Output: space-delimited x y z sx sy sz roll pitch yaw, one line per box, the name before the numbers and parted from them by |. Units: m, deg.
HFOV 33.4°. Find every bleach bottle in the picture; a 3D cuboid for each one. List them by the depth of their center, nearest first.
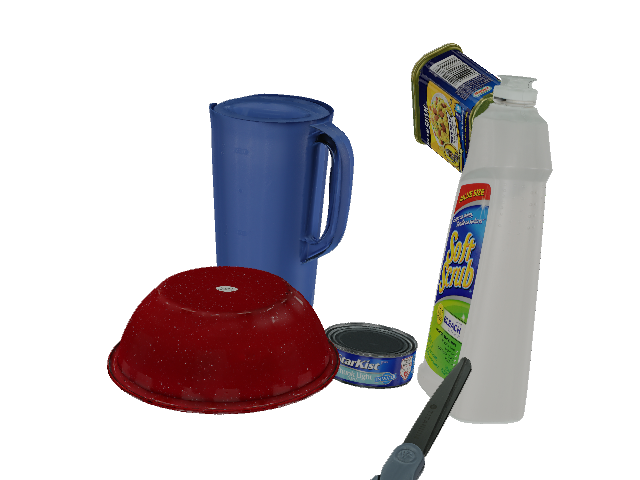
bleach bottle | 0.127 0.003 0.796 0.068 0.251 0.103 2 13 -14

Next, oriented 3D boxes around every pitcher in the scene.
pitcher | -0.048 -0.032 1.163 0.145 0.243 0.149 -1 20 -8

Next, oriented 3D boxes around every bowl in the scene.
bowl | -0.066 0.058 0.734 0.162 0.055 0.162 2 19 -1

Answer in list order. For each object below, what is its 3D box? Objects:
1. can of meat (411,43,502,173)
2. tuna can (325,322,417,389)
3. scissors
can of meat | 0.130 -0.111 0.953 0.057 0.102 0.084 -28 48 -19
tuna can | 0.043 0.104 0.967 0.086 0.034 0.086 6 14 -2
scissors | 0.059 0.137 0.595 0.096 0.016 0.201 25 45 37
